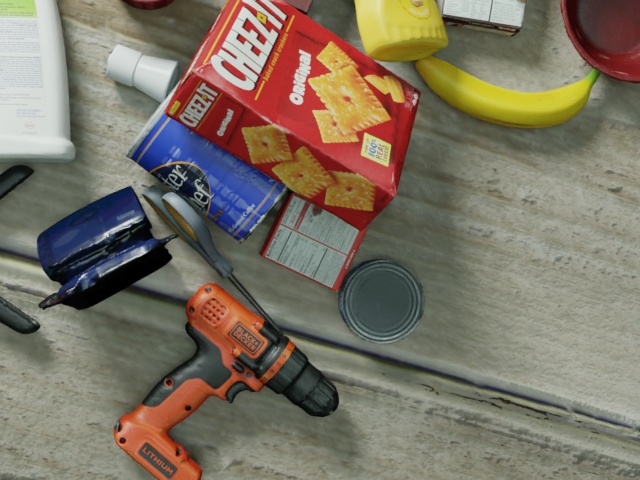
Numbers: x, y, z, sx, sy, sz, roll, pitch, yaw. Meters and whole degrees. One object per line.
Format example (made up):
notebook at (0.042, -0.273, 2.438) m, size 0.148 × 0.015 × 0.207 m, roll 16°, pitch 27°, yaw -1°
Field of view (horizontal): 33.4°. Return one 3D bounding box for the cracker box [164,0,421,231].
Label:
cracker box at (-0.016, -0.131, 1.002) m, size 0.213 × 0.072 × 0.164 m, roll 31°, pitch 44°, yaw -13°

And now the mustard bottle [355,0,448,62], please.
mustard bottle at (0.063, -0.274, 1.051) m, size 0.096 × 0.058 × 0.191 m, roll -9°, pitch 80°, yaw -42°

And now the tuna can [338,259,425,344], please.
tuna can at (0.062, 0.062, 1.091) m, size 0.086 × 0.034 × 0.086 m, roll 0°, pitch 92°, yaw -7°

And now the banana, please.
banana at (0.194, -0.150, 1.101) m, size 0.197 × 0.037 × 0.069 m, roll 3°, pitch 76°, yaw -9°

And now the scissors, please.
scissors at (-0.097, 0.020, 1.043) m, size 0.201 × 0.096 × 0.016 m, roll 45°, pitch 75°, yaw -4°

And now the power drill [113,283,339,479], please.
power drill at (-0.098, 0.164, 1.063) m, size 0.184 × 0.057 × 0.187 m, roll 40°, pitch 84°, yaw -4°

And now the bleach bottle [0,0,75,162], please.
bleach bottle at (-0.286, -0.201, 1.021) m, size 0.102 × 0.068 × 0.251 m, roll 0°, pitch 90°, yaw -8°

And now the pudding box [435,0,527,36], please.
pudding box at (0.168, -0.272, 1.090) m, size 0.090 × 0.039 × 0.113 m, roll 8°, pitch 89°, yaw -6°

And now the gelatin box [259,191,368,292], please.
gelatin box at (-0.007, 0.001, 1.081) m, size 0.089 × 0.030 × 0.073 m, roll 25°, pitch 90°, yaw -8°

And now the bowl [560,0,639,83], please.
bowl at (0.317, -0.240, 1.101) m, size 0.162 × 0.055 × 0.162 m, roll 0°, pitch 92°, yaw -8°

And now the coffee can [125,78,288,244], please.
coffee can at (-0.101, -0.079, 1.029) m, size 0.140 × 0.103 × 0.103 m, roll 38°, pitch 87°, yaw -8°

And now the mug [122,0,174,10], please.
mug at (-0.161, -0.278, 1.023) m, size 0.093 × 0.081 × 0.117 m, roll 28°, pitch 88°, yaw -8°

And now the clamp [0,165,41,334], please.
clamp at (-0.371, 0.003, 1.030) m, size 0.210 × 0.036 × 0.164 m, roll 5°, pitch 91°, yaw -7°

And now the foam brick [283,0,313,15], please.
foam brick at (-0.024, -0.265, 1.057) m, size 0.051 × 0.053 × 0.078 m, roll 22°, pitch 89°, yaw -8°
